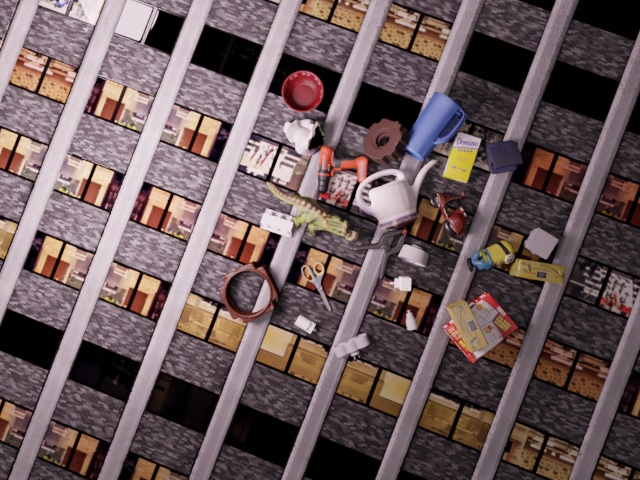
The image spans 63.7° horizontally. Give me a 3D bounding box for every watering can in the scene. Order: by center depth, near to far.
[{"bbox_3d":[0.310,-0.167,1.935,0.348,0.103,0.225,-18,89,-7],"label":"watering can"}]

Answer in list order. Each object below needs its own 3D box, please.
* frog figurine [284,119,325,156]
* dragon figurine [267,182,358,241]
[{"bbox_3d":[-0.065,-0.395,1.972,0.160,0.123,0.136,15,101,39],"label":"frog figurine"},{"bbox_3d":[0.006,-0.093,1.852,0.243,0.405,0.123,9,73,41],"label":"dragon figurine"}]
